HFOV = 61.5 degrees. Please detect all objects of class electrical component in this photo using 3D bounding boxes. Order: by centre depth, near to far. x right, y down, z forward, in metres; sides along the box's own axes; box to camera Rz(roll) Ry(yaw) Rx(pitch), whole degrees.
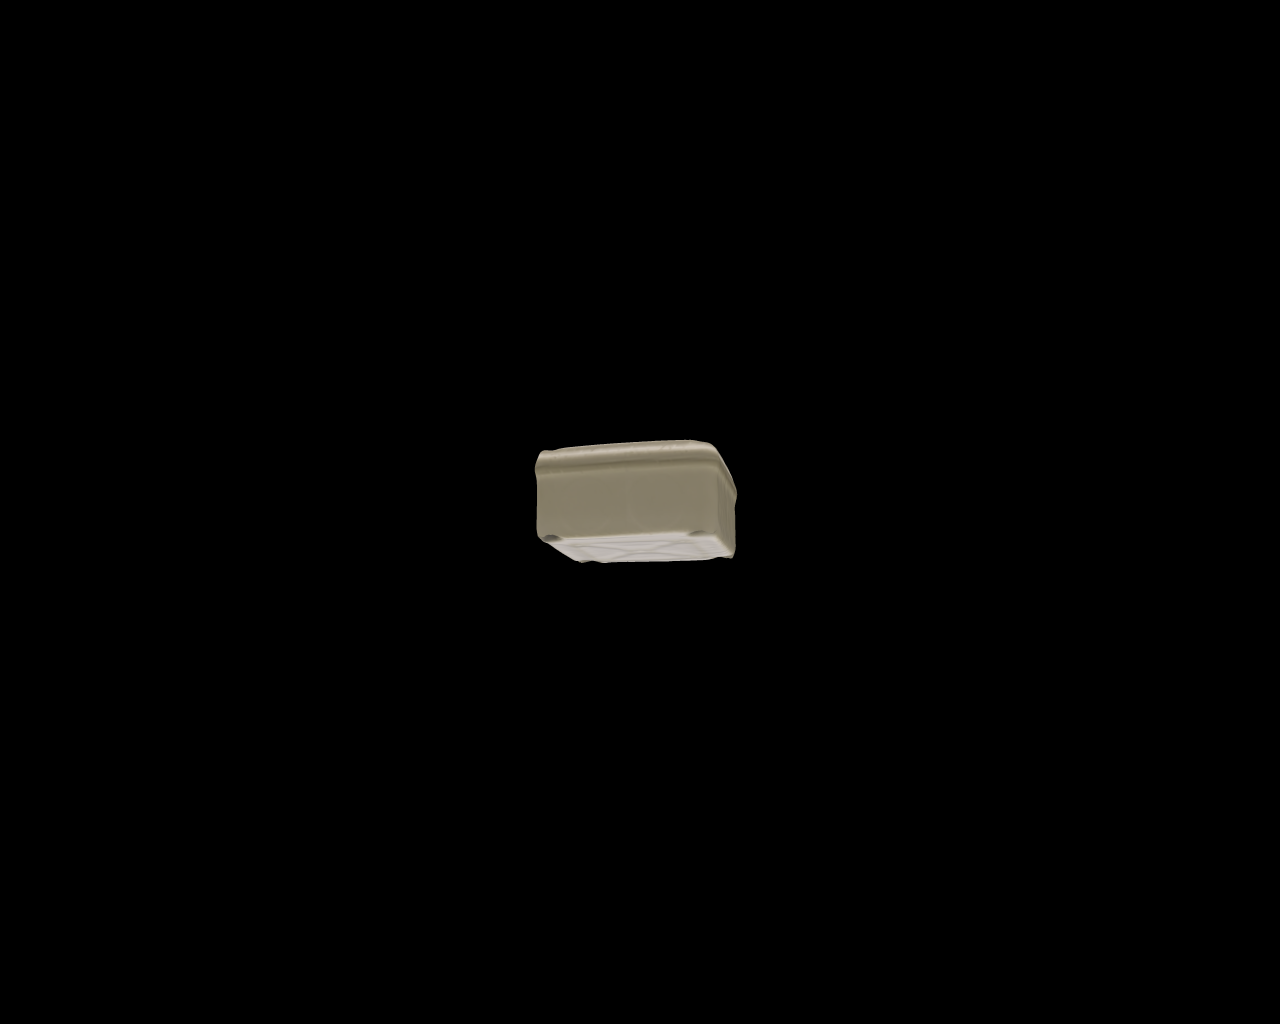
[{"bbox_3d":[0.001,-0.003,0.650,0.109,0.056,0.108,-2,-12,11],"label":"electrical component"}]
